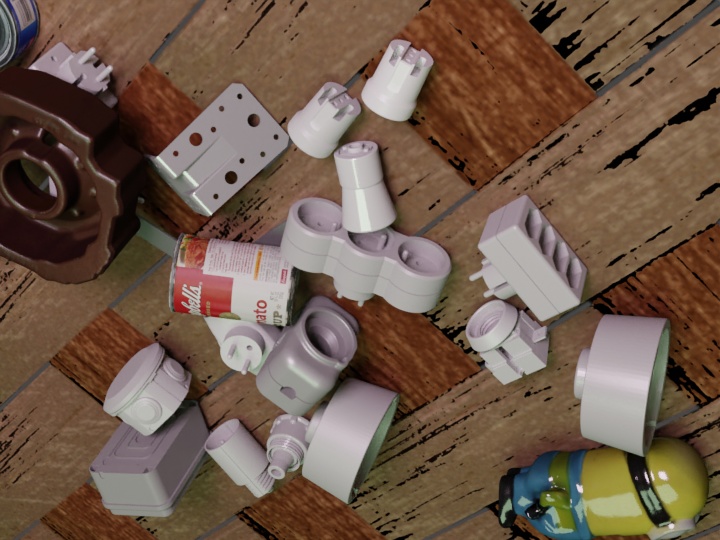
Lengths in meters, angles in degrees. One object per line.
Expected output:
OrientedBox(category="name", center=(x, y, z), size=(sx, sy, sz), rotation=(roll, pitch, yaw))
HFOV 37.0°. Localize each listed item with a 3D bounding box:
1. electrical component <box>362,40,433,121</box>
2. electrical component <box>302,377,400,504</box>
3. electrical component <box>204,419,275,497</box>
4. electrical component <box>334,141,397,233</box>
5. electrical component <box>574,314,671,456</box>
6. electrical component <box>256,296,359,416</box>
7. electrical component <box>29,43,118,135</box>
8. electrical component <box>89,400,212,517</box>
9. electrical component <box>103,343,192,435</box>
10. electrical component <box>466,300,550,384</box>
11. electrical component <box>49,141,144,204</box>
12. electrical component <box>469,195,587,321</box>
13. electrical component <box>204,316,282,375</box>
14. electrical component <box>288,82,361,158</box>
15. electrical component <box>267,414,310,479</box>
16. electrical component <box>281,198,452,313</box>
OrientedBox(category="electrical component", center=(0.028, -0.138, 0.779), size=(0.040, 0.040, 0.046), rotation=(28, 124, -1))
OrientedBox(category="electrical component", center=(-0.014, 0.148, 0.968), size=(0.060, 0.108, 0.108), rotation=(24, 130, 10))
OrientedBox(category="electrical component", center=(-0.114, 0.193, 1.077), size=(0.043, 0.043, 0.081), rotation=(-23, 115, 33))
OrientedBox(category="electrical component", center=(0.002, -0.067, 0.840), size=(0.044, 0.044, 0.065), rotation=(0, 120, 21))
OrientedBox(category="electrical component", center=(0.201, 0.086, 0.839), size=(0.060, 0.108, 0.108), rotation=(10, 128, 22))
OrientedBox(category="electrical component", center=(-0.041, 0.070, 0.924), size=(0.054, 0.095, 0.059), rotation=(37, 129, -8))
OrientedBox(category="electrical component", center=(-0.227, -0.149, 0.861), size=(0.077, 0.047, 0.065), rotation=(-31, 110, 36))
OrientedBox(category="electrical component", center=(-0.203, 0.185, 1.060), size=(0.078, 0.113, 0.057), rotation=(-3, 121, 23))
OrientedBox(category="electrical component", center=(-0.204, 0.114, 1.030), size=(0.051, 0.080, 0.080), rotation=(41, 129, -18))
OrientedBox(category="electrical component", center=(0.121, 0.057, 0.886), size=(0.066, 0.048, 0.055), rotation=(-30, 118, 35))
OrientedBox(category="electrical component", center=(-0.218, -0.076, 0.913), size=(0.077, 0.047, 0.065), rotation=(17, 130, 8))
OrientedBox(category="electrical component", center=(0.121, -0.001, 0.840), size=(0.076, 0.047, 0.083), rotation=(-30, 111, 35))
OrientedBox(category="electrical component", center=(-0.102, 0.064, 0.953), size=(0.044, 0.079, 0.077), rotation=(-34, 109, 21))
OrientedBox(category="electrical component", center=(-0.026, -0.114, 0.817), size=(0.040, 0.040, 0.046), rotation=(38, 124, -9))
OrientedBox(category="electrical component", center=(-0.070, 0.173, 1.033), size=(0.048, 0.062, 0.048), rotation=(10, 128, 14))
OrientedBox(category="electrical component", center=(0.000, 0.000, 0.883), size=(0.138, 0.052, 0.073), rotation=(22, 130, 4))
